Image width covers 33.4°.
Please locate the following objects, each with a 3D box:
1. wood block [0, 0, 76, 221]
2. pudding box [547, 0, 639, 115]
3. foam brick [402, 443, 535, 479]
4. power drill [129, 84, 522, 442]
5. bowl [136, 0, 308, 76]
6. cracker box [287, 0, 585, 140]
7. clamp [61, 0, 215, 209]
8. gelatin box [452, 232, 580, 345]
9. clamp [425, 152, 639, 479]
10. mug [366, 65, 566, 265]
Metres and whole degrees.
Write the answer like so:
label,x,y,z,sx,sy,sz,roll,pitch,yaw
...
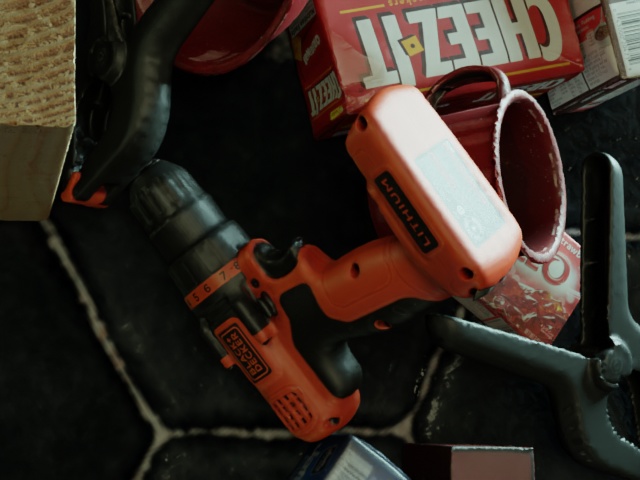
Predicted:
label,x,y,z,sx,sy,sz,roll,pitch,yaw
wood block,-0.166,-0.071,0.500,0.090,0.206,0.091,0,81,-17
pudding box,0.168,-0.145,0.675,0.039,0.090,0.113,-12,86,-17
foam brick,0.083,0.143,0.610,0.051,0.078,0.053,3,79,-15
power drill,-0.004,0.001,0.556,0.184,0.188,0.057,52,42,-1
bowl,-0.047,-0.173,0.598,0.055,0.162,0.162,-9,83,-46
cracker box,0.055,-0.184,0.656,0.164,0.072,0.214,-13,86,-18
clamp,-0.098,-0.099,0.577,0.039,0.120,0.171,7,93,-44
gelatin box,0.121,0.017,0.666,0.089,0.030,0.073,39,73,-9
clamp,0.156,0.075,0.638,0.164,0.036,0.210,-34,107,-24
mug,0.079,-0.040,0.584,0.093,0.082,0.117,20,66,-53
